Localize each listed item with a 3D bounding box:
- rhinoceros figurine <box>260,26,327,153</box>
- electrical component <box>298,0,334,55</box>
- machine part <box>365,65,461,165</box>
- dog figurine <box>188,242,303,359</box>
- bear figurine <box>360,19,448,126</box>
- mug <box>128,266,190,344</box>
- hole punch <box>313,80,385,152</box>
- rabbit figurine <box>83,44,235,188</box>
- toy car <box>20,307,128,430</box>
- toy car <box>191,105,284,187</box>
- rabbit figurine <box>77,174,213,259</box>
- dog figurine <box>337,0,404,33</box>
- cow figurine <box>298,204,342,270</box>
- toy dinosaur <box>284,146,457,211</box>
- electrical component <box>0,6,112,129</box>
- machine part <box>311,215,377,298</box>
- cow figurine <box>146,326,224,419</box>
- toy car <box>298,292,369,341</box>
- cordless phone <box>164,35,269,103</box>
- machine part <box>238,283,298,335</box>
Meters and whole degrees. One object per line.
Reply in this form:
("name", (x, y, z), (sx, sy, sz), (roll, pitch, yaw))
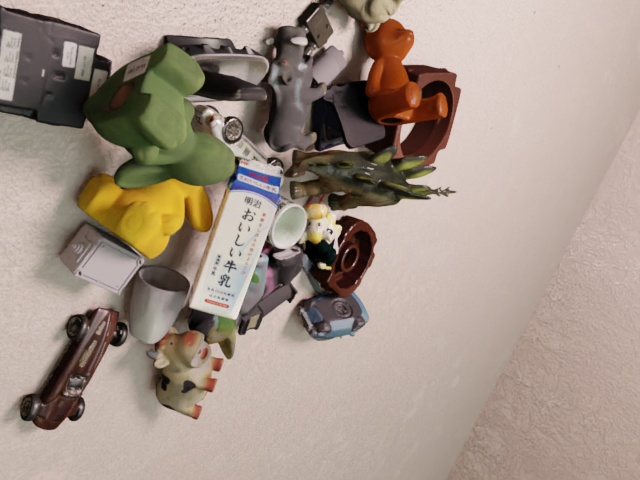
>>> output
("rhinoceros figurine", (-0.051, -0.231, 0.838), (0.112, 0.073, 0.190), (-9, 111, -51))
("electrical component", (-0.005, -0.342, 0.864), (0.094, 0.021, 0.063), (-53, 143, -9))
("machine part", (0.189, -0.251, 1.100), (0.201, 0.087, 0.201), (-17, 129, -41))
("dog figurine", (-0.137, 0.099, 0.959), (0.191, 0.109, 0.219), (-3, 122, -51))
("bear figurine", (0.139, -0.302, 0.928), (0.120, 0.132, 0.195), (7, 84, -43))
("mug", (-0.257, 0.101, 0.850), (0.109, 0.081, 0.107), (-68, -178, -76))
("hole punch", (0.043, -0.221, 0.968), (0.142, 0.092, 0.115), (-23, 102, -37))
("rabbit figurine", (-0.181, -0.112, 0.634), (0.170, 0.159, 0.121), (43, 37, -47))
("toy car", (-0.363, 0.195, 0.806), (0.089, 0.053, 0.202), (31, 91, -51))
("toy car", (-0.124, -0.139, 0.825), (0.056, 0.074, 0.201), (-56, 143, -4))
("rabbit figurine", (-0.212, -0.060, 0.746), (0.173, 0.122, 0.162), (-60, 148, -11))
("dog figurine", (0.029, -0.397, 0.815), (0.190, 0.121, 0.172), (-18, 120, -26))
("cow figurine", (-0.004, -0.003, 0.981), (0.167, 0.068, 0.098), (58, 33, -69))
("toy dinosaur", (0.101, -0.104, 0.969), (0.471, 0.199, 0.105), (-3, 95, -56))
("electrical component", (-0.303, -0.189, 0.599), (0.134, 0.058, 0.114), (1, 116, -50))
("machine part", (0.053, 0.034, 1.157), (0.179, 0.056, 0.179), (-33, 136, -40))
("cow figurine", (-0.236, 0.219, 0.918), (0.127, 0.085, 0.194), (19, 131, -11))
("toy car", (0.022, 0.180, 1.201), (0.161, 0.109, 0.102), (-12, 144, -35))
("cordless phone", (-0.111, -0.209, 0.700), (0.146, 0.184, 0.088), (-15, 121, -43))
("machine part", (-0.105, 0.132, 1.057), (0.139, 0.039, 0.084), (-36, 156, -33))
